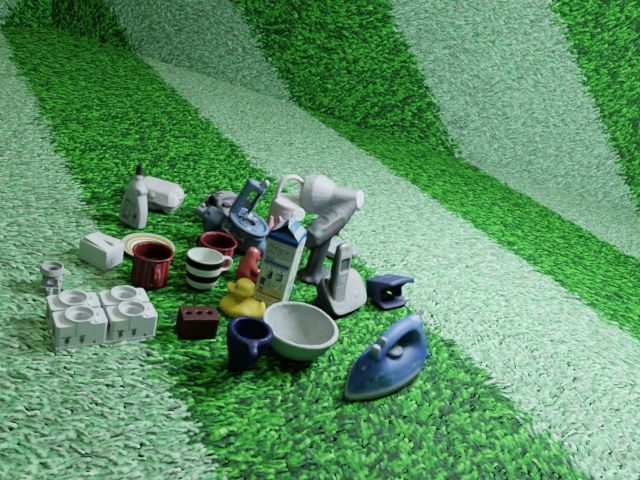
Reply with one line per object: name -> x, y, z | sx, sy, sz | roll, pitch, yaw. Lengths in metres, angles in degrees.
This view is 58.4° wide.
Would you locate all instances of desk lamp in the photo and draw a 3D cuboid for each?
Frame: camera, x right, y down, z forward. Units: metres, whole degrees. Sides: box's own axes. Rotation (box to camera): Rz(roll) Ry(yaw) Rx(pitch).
desk lamp -> 0.036, -0.073, 1.693 | 0.202, 0.213, 0.118 | 25, 26, 18

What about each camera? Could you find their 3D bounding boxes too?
camera -> -0.255, -0.087, 1.676 | 0.137, 0.101, 0.142 | -8, 35, -42

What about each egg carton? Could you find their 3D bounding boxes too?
egg carton -> -0.476, -0.132, 1.670 | 0.150, 0.069, 0.107 | 16, 25, -2

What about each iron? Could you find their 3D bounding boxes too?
iron -> 0.146, 0.234, 1.211 | 0.118, 0.141, 0.259 | 30, 28, 27

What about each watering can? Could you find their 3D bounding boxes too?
watering can -> -0.092, -0.098, 1.689 | 0.101, 0.194, 0.172 | -11, 37, -45

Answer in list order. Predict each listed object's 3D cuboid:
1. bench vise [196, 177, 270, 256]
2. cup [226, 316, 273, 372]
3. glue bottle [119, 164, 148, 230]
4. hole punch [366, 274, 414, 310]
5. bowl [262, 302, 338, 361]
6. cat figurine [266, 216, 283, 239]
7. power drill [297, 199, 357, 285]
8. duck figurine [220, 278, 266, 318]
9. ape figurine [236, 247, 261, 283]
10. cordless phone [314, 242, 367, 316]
bench vise -> -0.221, -0.070, 1.520 | 0.208, 0.220, 0.121 | 9, 26, -16
cup -> -0.143, 0.218, 1.121 | 0.092, 0.095, 0.117 | 8, 26, -18
glue bottle -> -0.485, -0.119, 1.513 | 0.078, 0.173, 0.037 | 27, 27, 21
hole punch -> 0.180, 0.121, 1.526 | 0.109, 0.091, 0.100 | -7, 34, -41
bowl -> -0.049, 0.207, 1.227 | 0.167, 0.075, 0.167 | 14, 25, -6
cat figurine -> -0.120, -0.020, 1.600 | 0.067, 0.118, 0.127 | 1, 29, -29
power drill -> 0.014, 0.005, 1.523 | 0.075, 0.208, 0.230 | 26, 26, 20
duck figurine -> -0.170, 0.129, 1.298 | 0.104, 0.086, 0.077 | 19, 25, 4
ape figurine -> -0.172, 0.061, 1.433 | 0.076, 0.092, 0.077 | -8, 34, -41
cordless phone -> 0.068, 0.087, 1.416 | 0.094, 0.185, 0.148 | 31, 28, 28
